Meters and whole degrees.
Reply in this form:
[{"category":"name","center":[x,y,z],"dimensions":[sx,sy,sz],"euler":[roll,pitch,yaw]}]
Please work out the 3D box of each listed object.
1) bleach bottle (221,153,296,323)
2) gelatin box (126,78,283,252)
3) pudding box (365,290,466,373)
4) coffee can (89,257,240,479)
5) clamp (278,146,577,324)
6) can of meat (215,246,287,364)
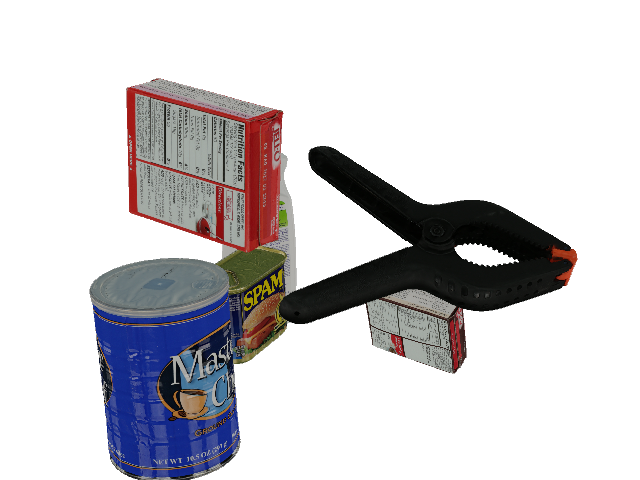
[{"category":"bleach bottle","center":[-0.071,-0.017,1.314],"dimensions":[0.102,0.251,0.068],"euler":[-11,25,-35]},{"category":"gelatin box","center":[-0.062,-0.041,0.569],"dimensions":[0.089,0.073,0.030],"euler":[18,28,31]},{"category":"pudding box","center":[0.109,0.095,1.217],"dimensions":[0.114,0.090,0.039],"euler":[15,46,28]},{"category":"coffee can","center":[-0.116,0.096,0.812],"dimensions":[0.103,0.140,0.103],"euler":[-2,19,1]},{"category":"clamp","center":[0.074,0.012,0.761],"dimensions":[0.210,0.164,0.036],"euler":[14,-40,6]},{"category":"can of meat","center":[-0.075,0.064,1.064],"dimensions":[0.058,0.084,0.101],"euler":[12,27,29]}]
